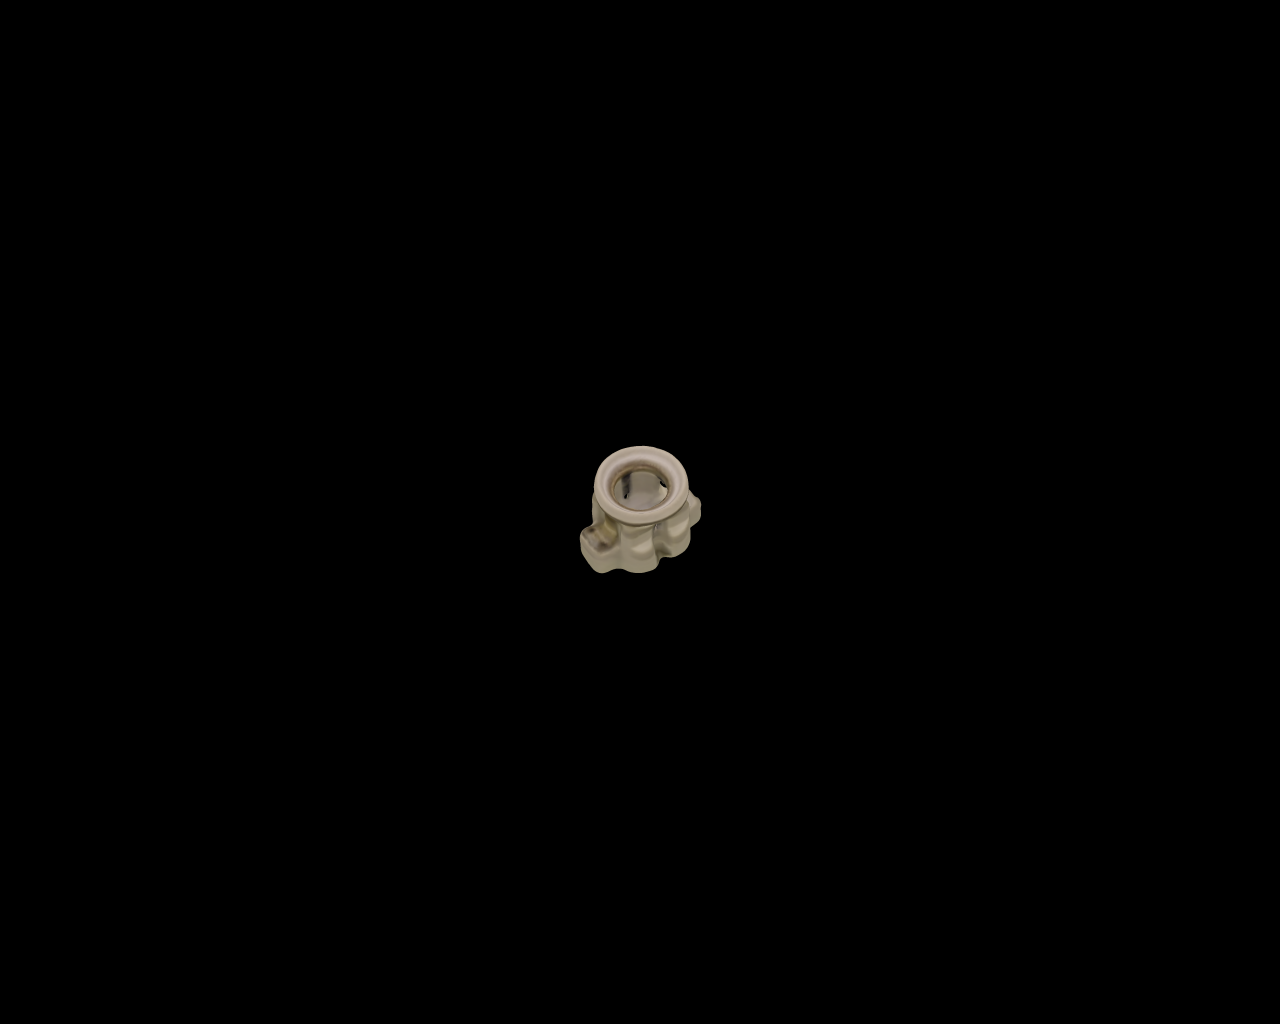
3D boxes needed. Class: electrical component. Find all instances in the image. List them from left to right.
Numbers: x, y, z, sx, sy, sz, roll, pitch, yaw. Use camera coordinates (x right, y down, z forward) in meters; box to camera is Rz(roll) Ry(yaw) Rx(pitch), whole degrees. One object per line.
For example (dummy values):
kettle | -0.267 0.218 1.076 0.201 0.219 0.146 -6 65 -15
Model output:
electrical component | 0.001 -0.003 0.650 0.078 0.058 0.056 -27 -33 -19
